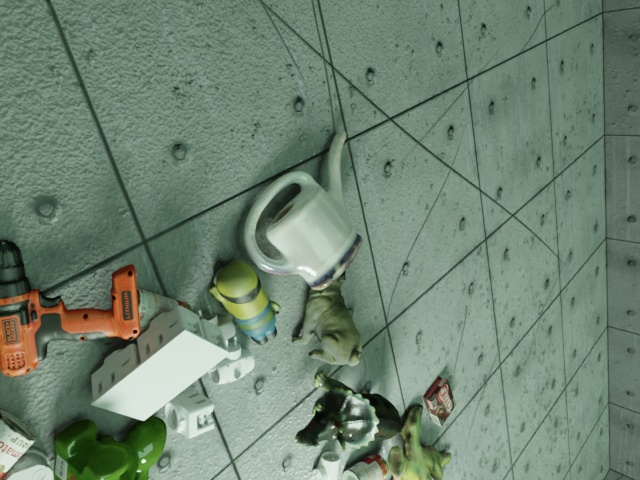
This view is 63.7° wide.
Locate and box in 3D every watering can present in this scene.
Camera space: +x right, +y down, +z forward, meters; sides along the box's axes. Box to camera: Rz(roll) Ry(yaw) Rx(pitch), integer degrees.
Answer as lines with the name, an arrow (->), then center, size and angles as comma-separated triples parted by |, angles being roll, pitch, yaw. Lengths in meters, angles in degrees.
watering can -> 0.003, -0.051, 1.022 | 0.222, 0.103, 0.353 | 50, 61, -14

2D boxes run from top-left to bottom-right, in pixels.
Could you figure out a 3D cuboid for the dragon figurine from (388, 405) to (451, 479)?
dragon figurine -> 0.286, 0.585, 1.439 | 0.412, 0.122, 0.242 | -8, 98, -58
